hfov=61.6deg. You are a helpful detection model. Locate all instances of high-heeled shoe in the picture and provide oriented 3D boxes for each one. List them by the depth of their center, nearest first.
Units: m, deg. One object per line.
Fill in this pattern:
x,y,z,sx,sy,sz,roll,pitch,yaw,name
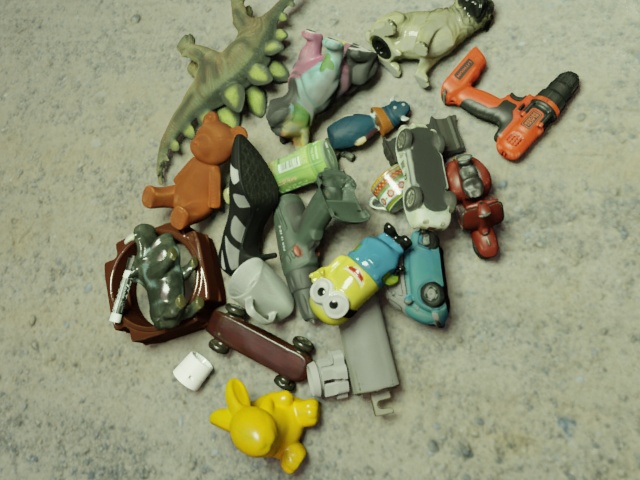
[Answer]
-0.148,-0.054,0.955,0.145,0.086,0.248,-7,98,39,high-heeled shoe

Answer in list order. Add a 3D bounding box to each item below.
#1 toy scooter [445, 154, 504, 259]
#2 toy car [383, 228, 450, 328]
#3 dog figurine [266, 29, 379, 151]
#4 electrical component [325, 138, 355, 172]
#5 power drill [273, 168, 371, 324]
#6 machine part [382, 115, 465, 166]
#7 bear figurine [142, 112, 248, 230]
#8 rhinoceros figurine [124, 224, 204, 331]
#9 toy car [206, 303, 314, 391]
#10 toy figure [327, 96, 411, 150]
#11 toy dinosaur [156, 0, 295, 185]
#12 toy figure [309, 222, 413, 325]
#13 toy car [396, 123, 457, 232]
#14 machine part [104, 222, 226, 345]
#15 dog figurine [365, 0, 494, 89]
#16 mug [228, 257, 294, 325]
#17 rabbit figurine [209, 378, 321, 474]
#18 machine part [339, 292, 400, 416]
0.247,-0.065,0.857,0.075,0.135,0.184,-16,72,11,toy scooter
0.151,0.064,0.866,0.103,0.109,0.161,-10,73,15,toy car
-0.002,-0.263,0.992,0.109,0.191,0.219,42,121,38,dog figurine
0.015,-0.158,1.002,0.094,0.021,0.063,33,87,21,electrical component
-0.002,-0.003,0.898,0.086,0.207,0.232,-3,59,-29,power drill
0.181,-0.170,0.952,0.139,0.039,0.084,-14,79,10,machine part
-0.221,-0.130,0.977,0.120,0.132,0.195,34,115,21,bear figurine
-0.270,0.058,0.917,0.112,0.073,0.190,-26,73,19,rhinoceros figurine
-0.105,0.182,0.937,0.202,0.053,0.089,24,95,15,toy car
0.090,-0.210,0.970,0.154,0.058,0.064,-21,93,-5,toy figure
-0.190,-0.319,1.056,0.471,0.105,0.199,-45,74,8,toy dinosaur
0.063,0.057,0.826,0.180,0.089,0.082,-43,48,-8,toy figure
0.168,-0.106,0.871,0.073,0.056,0.202,5,60,-14,toy car
-0.288,0.079,0.995,0.201,0.087,0.201,-18,74,10,machine part
0.199,-0.394,0.979,0.172,0.121,0.190,39,75,17,dog figurine
-0.092,0.098,0.914,0.081,0.107,0.110,-37,35,17,mug
-0.090,0.285,0.846,0.162,0.173,0.122,29,90,15,rabbit figurine
0.073,0.162,0.880,0.079,0.079,0.243,-15,75,11,machine part
